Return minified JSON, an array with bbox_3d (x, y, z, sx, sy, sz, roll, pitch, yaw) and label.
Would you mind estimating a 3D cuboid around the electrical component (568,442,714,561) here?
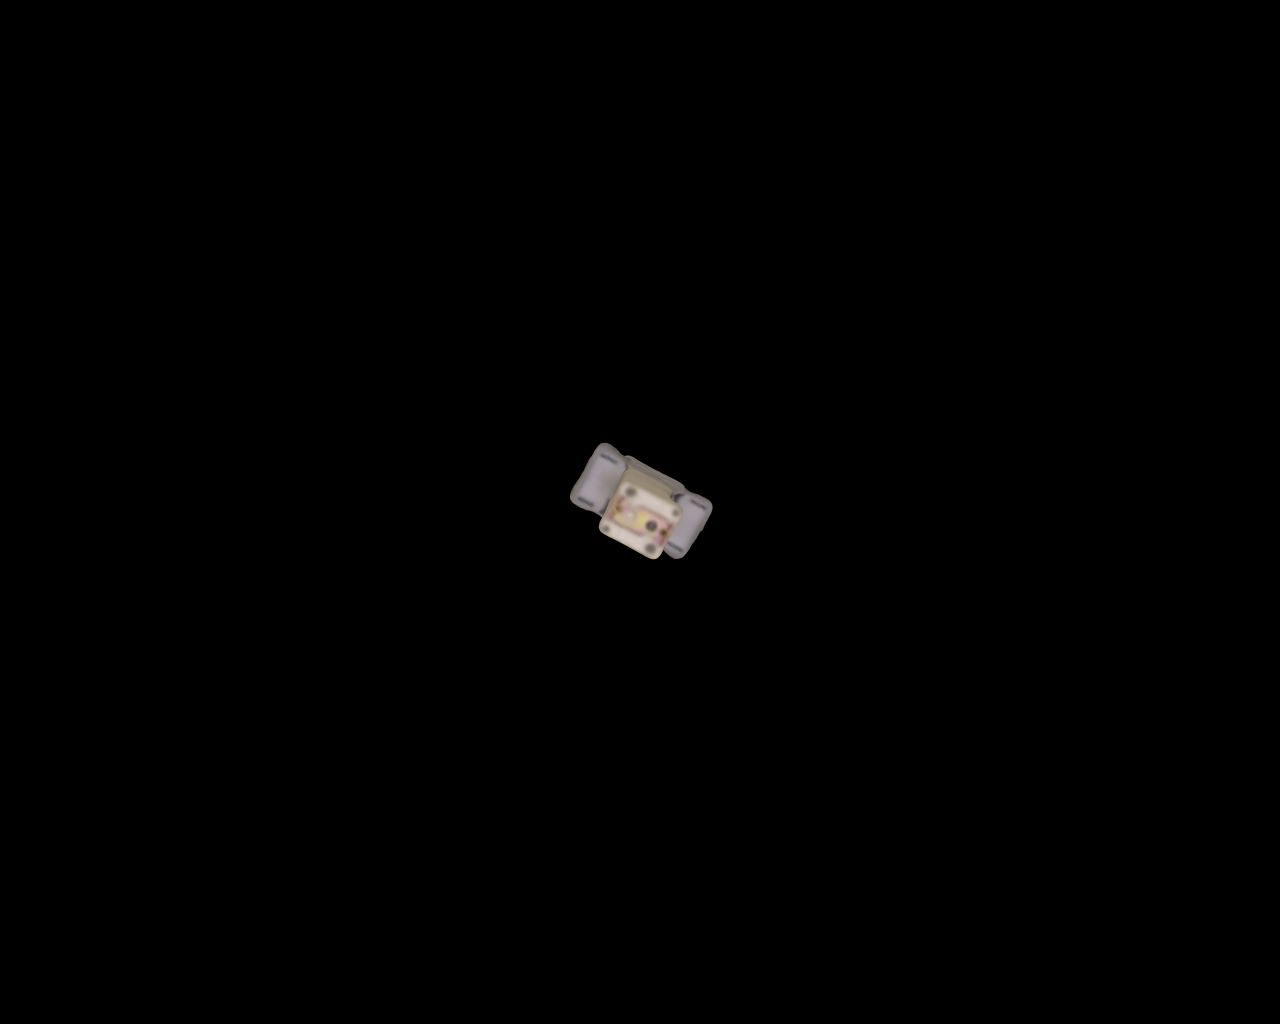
[{"bbox_3d":[0.001,-0.003,0.650,0.081,0.042,0.064,27,14,-7],"label":"electrical component"}]
